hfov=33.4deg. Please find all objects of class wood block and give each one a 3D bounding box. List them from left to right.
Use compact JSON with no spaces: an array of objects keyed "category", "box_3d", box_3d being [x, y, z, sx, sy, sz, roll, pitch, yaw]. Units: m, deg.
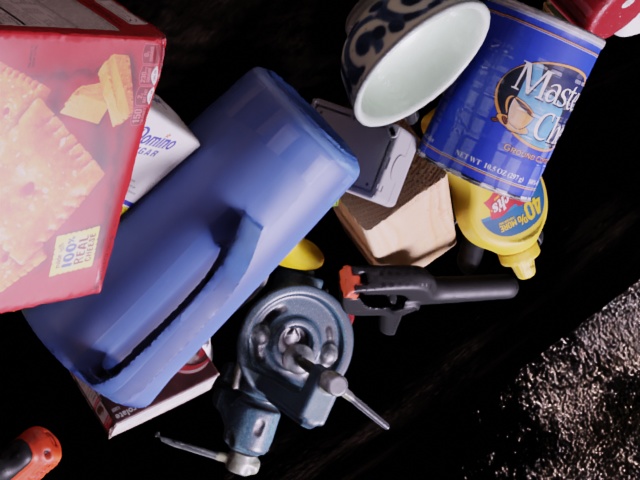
[{"category":"wood block","box_3d":[0.066,-0.035,1.017,0.090,0.091,0.206,-35,161,-2]}]

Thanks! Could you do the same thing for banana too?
[{"category":"banana","box_3d":[-0.025,-0.002,0.986,0.069,0.037,0.198,5,165,-3]}]

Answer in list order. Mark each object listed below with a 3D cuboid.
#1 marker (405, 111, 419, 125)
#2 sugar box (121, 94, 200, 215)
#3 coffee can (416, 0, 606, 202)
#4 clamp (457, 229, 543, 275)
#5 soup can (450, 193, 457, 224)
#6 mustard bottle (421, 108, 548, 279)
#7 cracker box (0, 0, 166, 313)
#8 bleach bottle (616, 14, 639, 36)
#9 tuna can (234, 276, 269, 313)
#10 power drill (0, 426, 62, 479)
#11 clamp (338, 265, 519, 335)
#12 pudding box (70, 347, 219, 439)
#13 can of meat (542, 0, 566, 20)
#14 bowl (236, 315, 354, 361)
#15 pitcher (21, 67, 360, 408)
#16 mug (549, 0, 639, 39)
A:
[{"category":"marker","box_3d":[0.072,-0.129,0.923,0.020,0.020,0.121,-37,161,-2]},{"category":"sugar box","box_3d":[-0.169,-0.031,0.686,0.176,0.048,0.093,-43,159,5]},{"category":"coffee can","box_3d":[0.152,-0.115,0.860,0.102,0.103,0.140,0,117,-60]},{"category":"clamp","box_3d":[0.187,-0.055,1.100,0.120,0.039,0.171,-11,105,-44]},{"category":"soup can","box_3d":[0.164,-0.069,1.146,0.102,0.068,0.068,-31,160,-19]},{"category":"mustard bottle","box_3d":[0.171,-0.049,1.033,0.096,0.191,0.058,-30,-161,-23]},{"category":"cracker box","box_3d":[-0.187,-0.039,0.524,0.213,0.072,0.164,-12,129,-52]},{"category":"bleach bottle","box_3d":[0.314,-0.290,0.916,0.102,0.068,0.251,-30,157,-23]},{"category":"tuna can","box_3d":[-0.092,0.042,1.003,0.086,0.034,0.086,-33,160,-14]},{"category":"power drill","box_3d":[-0.346,0.237,0.976,0.184,0.057,0.187,-42,163,3]},{"category":"clamp","box_3d":[0.092,0.052,1.046,0.165,0.036,0.209,-19,159,25]},{"category":"pudding box","box_3d":[-0.161,0.114,0.962,0.113,0.090,0.039,-25,158,-31]},{"category":"can of meat","box_3d":[0.205,-0.172,0.982,0.084,0.057,0.102,-46,173,28]},{"category":"bowl","box_3d":[-0.040,0.113,1.226,0.162,0.055,0.162,-33,160,-14]},{"category":"pitcher","box_3d":[-0.088,0.000,0.757,0.243,0.149,0.144,-44,161,9]},{"category":"mug","box_3d":[0.231,-0.218,0.901,0.093,0.081,0.117,-36,160,-6]}]
